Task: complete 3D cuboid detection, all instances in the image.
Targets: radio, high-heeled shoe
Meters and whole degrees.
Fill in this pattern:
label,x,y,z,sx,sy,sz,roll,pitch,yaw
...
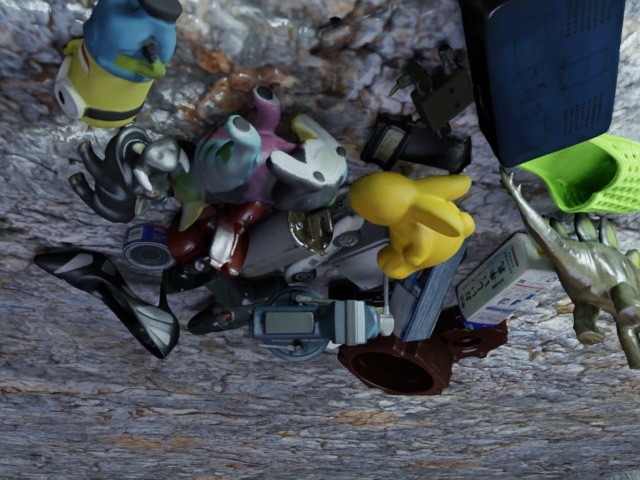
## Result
label,x,y,z,sx,sy,sz,roll,pitch,yaw
radio,0.223,-0.182,0.542,0.131,0.073,0.229,-22,141,10
high-heeled shoe,-0.349,0.110,0.881,0.248,0.145,0.086,18,140,-30

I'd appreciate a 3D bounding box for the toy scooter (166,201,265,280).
label,x,y,z,sx,sy,sz,roll,pitch,yaw
toy scooter,-0.151,0.005,0.752,0.184,0.135,0.075,-24,142,30

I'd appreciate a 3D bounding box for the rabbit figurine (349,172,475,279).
label,x,y,z,sx,sy,sz,roll,pitch,yaw
rabbit figurine,0.114,-0.029,0.692,0.162,0.122,0.173,-5,151,44

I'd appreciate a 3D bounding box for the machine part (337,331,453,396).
label,x,y,z,sx,sy,sz,roll,pitch,yaw
machine part,0.155,0.238,1.106,0.202,0.087,0.200,-15,132,38

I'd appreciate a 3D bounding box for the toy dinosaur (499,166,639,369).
label,x,y,z,sx,sy,sz,roll,pitch,yaw
toy dinosaur,0.418,0.057,0.810,0.471,0.199,0.105,34,131,-30

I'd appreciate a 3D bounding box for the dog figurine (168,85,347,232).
label,x,y,z,sx,sy,sz,roll,pitch,yaw
dog figurine,-0.096,-0.073,0.659,0.191,0.108,0.219,34,138,-18

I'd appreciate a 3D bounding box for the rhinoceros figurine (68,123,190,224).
label,x,y,z,sx,sy,sz,roll,pitch,yaw
rhinoceros figurine,-0.225,-0.073,0.630,0.190,0.073,0.112,-27,95,49

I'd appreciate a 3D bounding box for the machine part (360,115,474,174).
label,x,y,z,sx,sy,sz,roll,pitch,yaw
machine part,0.126,-0.114,0.684,0.139,0.039,0.084,9,136,-13

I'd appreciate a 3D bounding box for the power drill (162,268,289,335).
label,x,y,z,sx,sy,sz,roll,pitch,yaw
power drill,-0.183,0.099,0.936,0.232,0.086,0.207,-17,139,17

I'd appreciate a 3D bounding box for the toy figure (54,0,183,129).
label,x,y,z,sx,sy,sz,roll,pitch,yaw
toy figure,-0.196,-0.177,0.531,0.089,0.082,0.180,29,133,-34

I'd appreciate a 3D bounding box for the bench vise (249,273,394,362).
label,x,y,z,sx,sy,sz,roll,pitch,yaw
bench vise,-0.001,0.130,0.868,0.224,0.129,0.240,-11,171,-7

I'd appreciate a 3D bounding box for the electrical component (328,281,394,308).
label,x,y,z,sx,sy,sz,roll,pitch,yaw
electrical component,0.074,0.084,0.938,0.119,0.075,0.047,0,146,1

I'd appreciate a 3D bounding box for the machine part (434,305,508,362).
label,x,y,z,sx,sy,sz,roll,pitch,yaw
machine part,0.307,0.199,1.137,0.179,0.056,0.179,-2,144,-1

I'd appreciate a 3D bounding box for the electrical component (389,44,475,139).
label,x,y,z,sx,sy,sz,roll,pitch,yaw
electrical component,0.128,-0.164,0.608,0.078,0.045,0.102,-44,138,7

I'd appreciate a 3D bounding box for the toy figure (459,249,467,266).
label,x,y,z,sx,sy,sz,roll,pitch,yaw
toy figure,0.185,0.048,0.906,0.064,0.058,0.154,25,143,-15

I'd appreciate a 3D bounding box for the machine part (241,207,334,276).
label,x,y,z,sx,sy,sz,roll,pitch,yaw
machine part,-0.058,-0.001,0.765,0.079,0.079,0.243,20,155,-29

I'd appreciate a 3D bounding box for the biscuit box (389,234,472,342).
label,x,y,z,sx,sy,sz,roll,pitch,yaw
biscuit box,0.162,0.055,0.820,0.063,0.059,0.202,2,116,-37

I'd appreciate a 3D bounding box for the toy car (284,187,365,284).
label,x,y,z,sx,sy,sz,roll,pitch,yaw
toy car,-0.002,-0.002,0.804,0.056,0.073,0.201,18,141,-30
